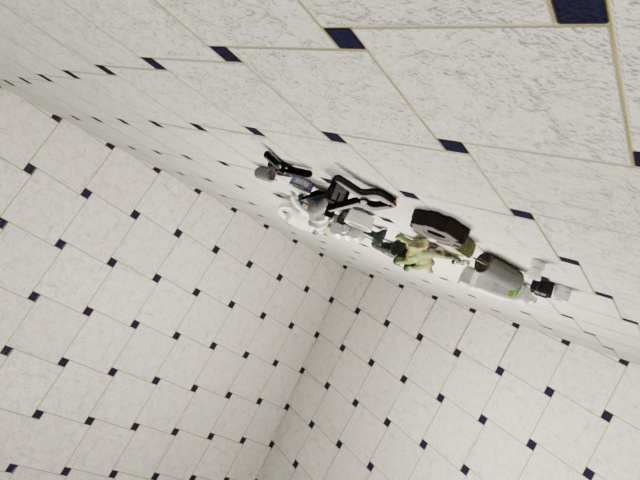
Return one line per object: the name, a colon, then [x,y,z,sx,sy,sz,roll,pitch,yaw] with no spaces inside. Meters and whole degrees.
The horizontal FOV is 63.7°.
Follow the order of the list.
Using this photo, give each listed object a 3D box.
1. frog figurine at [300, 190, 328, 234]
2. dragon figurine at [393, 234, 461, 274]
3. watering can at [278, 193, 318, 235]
frog figurine: [0.006,-0.093,1.845,0.122,0.157,0.140,-9,-161,16]
dragon figurine: [0.436,0.072,2.027,0.243,0.123,0.406,6,165,43]
watering can: [-0.076,-0.115,2.301,0.224,0.105,0.344,23,164,-7]
